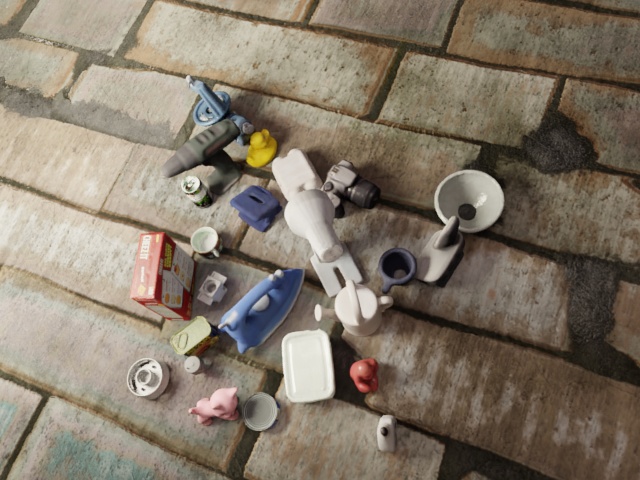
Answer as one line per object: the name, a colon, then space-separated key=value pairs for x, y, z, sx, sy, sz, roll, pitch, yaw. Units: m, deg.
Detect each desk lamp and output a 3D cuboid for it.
desk lamp: x=0.013 y=0.005 z=1.374 sx=0.118 sy=0.214 sz=0.203 roll=-28 pitch=66 yaw=-1

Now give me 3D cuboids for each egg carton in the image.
egg carton: x=-0.064 y=-0.172 z=1.537 sx=0.107 sy=0.069 sz=0.150 roll=-29 pitch=66 yaw=-1

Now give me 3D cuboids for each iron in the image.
iron: x=-0.141 y=0.144 z=1.388 sx=0.118 sy=0.142 sz=0.258 roll=39 pitch=80 yaw=22

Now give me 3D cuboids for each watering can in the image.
watering can: x=0.078 y=0.156 z=1.313 sx=0.173 sy=0.194 sz=0.100 roll=-33 pitch=66 yaw=-3

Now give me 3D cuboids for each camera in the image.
camera: x=0.076 y=-0.124 z=1.475 sx=0.136 sy=0.101 sz=0.143 roll=28 pitch=76 yaw=20

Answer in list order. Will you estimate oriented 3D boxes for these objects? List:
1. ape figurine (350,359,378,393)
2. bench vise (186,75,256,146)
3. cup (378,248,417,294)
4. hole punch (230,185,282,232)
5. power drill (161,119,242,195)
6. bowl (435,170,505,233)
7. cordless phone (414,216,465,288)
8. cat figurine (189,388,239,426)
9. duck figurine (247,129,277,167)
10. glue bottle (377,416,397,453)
ape figurine: x=0.103 y=0.303 z=1.306 sx=0.076 sy=0.092 sz=0.078 roll=33 pitch=78 yaw=21
bench vise: x=-0.270 y=-0.367 z=1.571 sx=0.207 sy=0.220 sz=0.121 roll=12 pitch=71 yaw=15
cup: x=0.183 y=0.087 z=1.375 sx=0.091 sy=0.095 sz=0.118 roll=23 pitch=75 yaw=18
hole punch: x=-0.169 y=-0.094 z=1.514 sx=0.108 sy=0.091 sz=0.101 roll=33 pitch=78 yaw=21
power drill: x=-0.293 y=-0.207 z=1.519 sx=0.075 sy=0.209 sz=0.230 roll=41 pitch=81 yaw=22
bowl: x=0.367 y=-0.085 z=1.419 sx=0.167 sy=0.075 sz=0.167 roll=-4 pitch=68 yaw=9
cordless phone: x=0.277 y=0.023 z=1.333 sx=0.094 sy=0.185 sz=0.148 roll=26 pitch=75 yaw=19
cat figurine: x=-0.240 y=0.384 z=1.324 sx=0.127 sy=0.118 sz=0.067 roll=-15 pitch=67 yaw=5
duck figurine: x=-0.169 y=-0.259 z=1.583 sx=0.077 sy=0.086 sz=0.105 roll=31 pitch=77 yaw=20
glue bottle: x=0.141 y=0.408 z=1.213 sx=0.037 sy=0.173 sz=0.078 roll=0 pitch=69 yaw=11
